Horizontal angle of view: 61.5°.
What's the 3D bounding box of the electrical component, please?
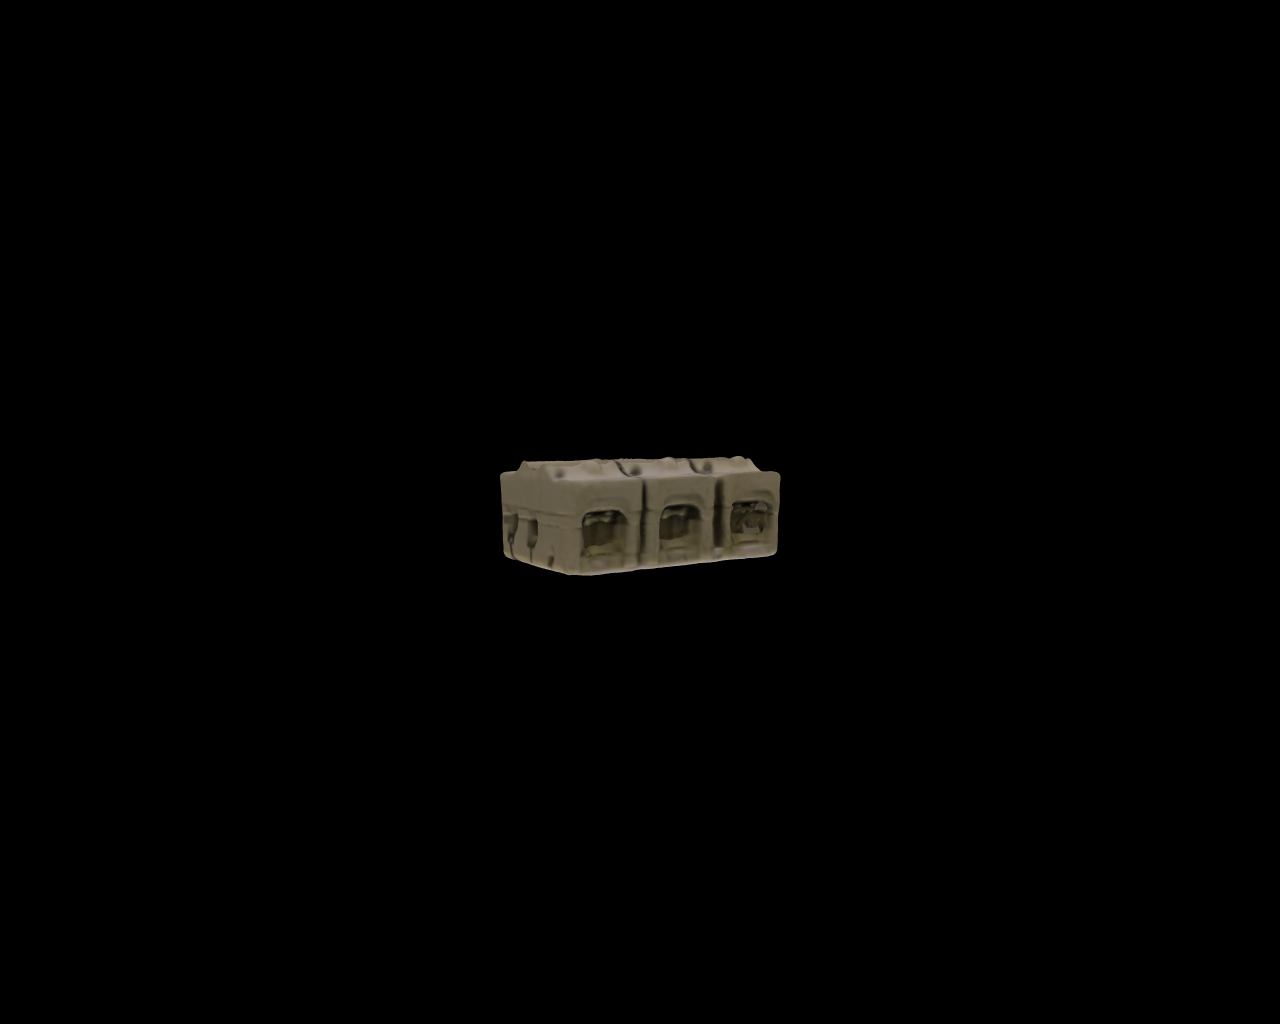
[{"bbox_3d":[0.001,-0.003,0.650,0.150,0.061,0.089,-4,7,-33],"label":"electrical component"}]
